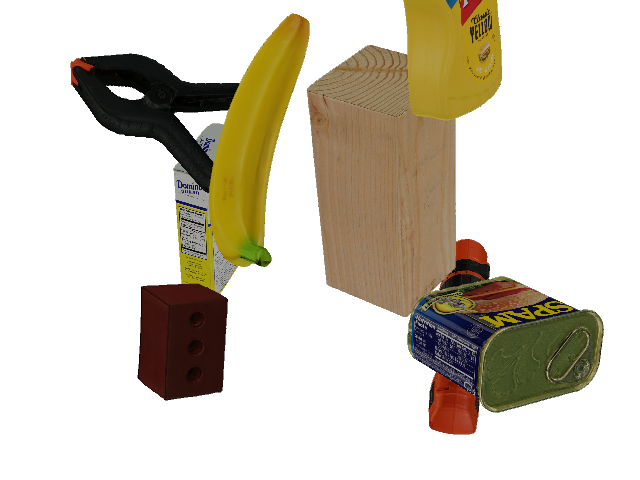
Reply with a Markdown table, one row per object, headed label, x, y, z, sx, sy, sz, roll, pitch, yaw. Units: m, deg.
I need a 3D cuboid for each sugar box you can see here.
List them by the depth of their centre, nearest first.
| label | x | y | z | sx | sy | sz | roll | pitch | yaw |
| --- | --- | --- | --- | --- | --- | --- | --- | --- | --- |
| sugar box | -0.117 | -0.029 | 1.143 | 0.048 | 0.176 | 0.093 | 14 | 42 | 16 |

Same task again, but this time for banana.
| label | x | y | z | sx | sy | sz | roll | pitch | yaw |
| --- | --- | --- | --- | --- | --- | --- | --- | --- | --- |
| banana | -0.040 | -0.058 | 0.699 | 0.070 | 0.197 | 0.037 | -20 | -38 | 38 |

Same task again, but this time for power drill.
| label | x | y | z | sx | sy | sz | roll | pitch | yaw |
| --- | --- | --- | --- | --- | --- | --- | --- | --- | --- |
| power drill | 0.151 | 0.112 | 1.151 | 0.057 | 0.188 | 0.184 | 7 | 25 | 8 |

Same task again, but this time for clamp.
| label | x | y | z | sx | sy | sz | roll | pitch | yaw |
| --- | --- | --- | --- | --- | --- | --- | --- | --- | --- |
| clamp | -0.128 | -0.120 | 0.917 | 0.171 | 0.120 | 0.039 | 31 | -39 | 3 |

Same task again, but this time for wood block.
| label | x | y | z | sx | sy | sz | roll | pitch | yaw |
| --- | --- | --- | --- | --- | --- | --- | --- | --- | --- |
| wood block | 0.057 | -0.049 | 0.919 | 0.091 | 0.206 | 0.090 | 22 | 45 | 32 |

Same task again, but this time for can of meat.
| label | x | y | z | sx | sy | sz | roll | pitch | yaw |
| --- | --- | --- | --- | --- | --- | --- | --- | --- | --- |
| can of meat | 0.121 | 0.065 | 0.710 | 0.101 | 0.057 | 0.084 | -9 | 20 | -30 |

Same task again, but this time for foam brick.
| label | x | y | z | sx | sy | sz | roll | pitch | yaw |
| --- | --- | --- | --- | --- | --- | --- | --- | --- | --- |
| foam brick | -0.108 | 0.077 | 0.832 | 0.052 | 0.078 | 0.051 | -4 | 14 | -33 |

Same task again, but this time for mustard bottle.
| label | x | y | z | sx | sy | sz | roll | pitch | yaw |
| --- | --- | --- | --- | --- | --- | --- | --- | --- | --- |
| mustard bottle | 0.097 | -0.193 | 0.792 | 0.058 | 0.191 | 0.096 | 16 | 39 | 35 |
